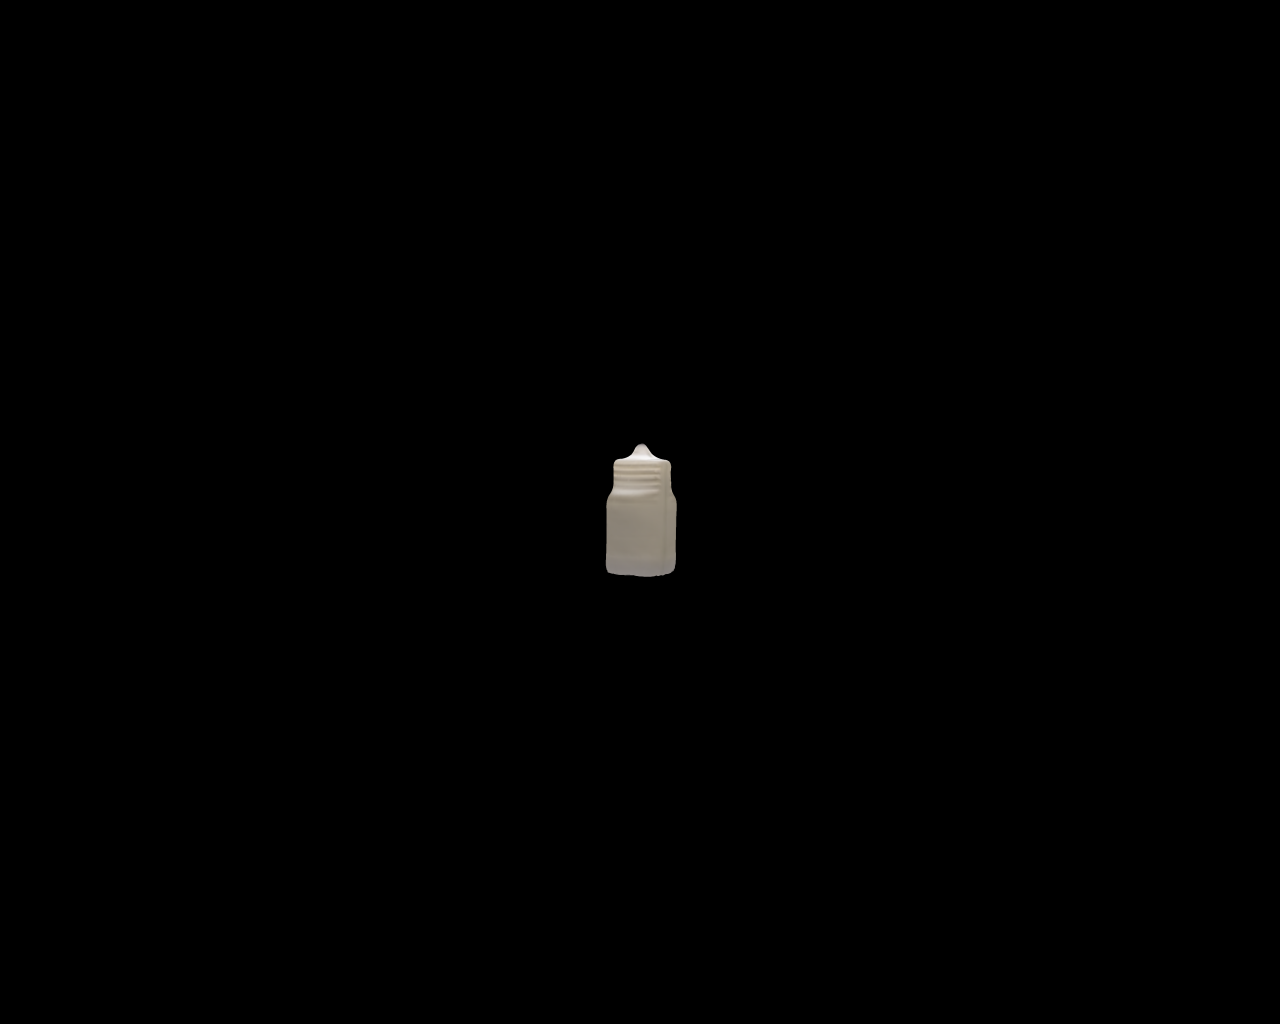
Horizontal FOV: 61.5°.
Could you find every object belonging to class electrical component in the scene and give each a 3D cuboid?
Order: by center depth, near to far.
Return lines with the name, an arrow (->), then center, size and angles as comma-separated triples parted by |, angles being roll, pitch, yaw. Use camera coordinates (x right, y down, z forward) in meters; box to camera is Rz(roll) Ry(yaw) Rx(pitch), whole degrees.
electrical component -> 0.001, -0.003, 0.650 | 0.043, 0.081, 0.043 | 0, 4, 0
